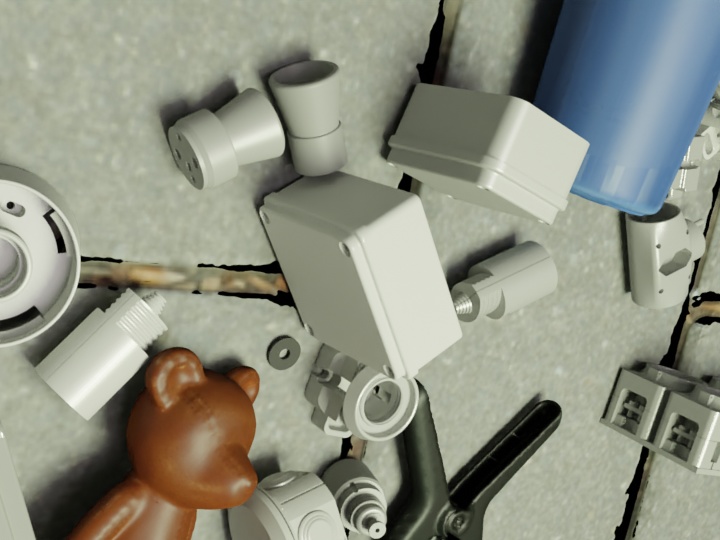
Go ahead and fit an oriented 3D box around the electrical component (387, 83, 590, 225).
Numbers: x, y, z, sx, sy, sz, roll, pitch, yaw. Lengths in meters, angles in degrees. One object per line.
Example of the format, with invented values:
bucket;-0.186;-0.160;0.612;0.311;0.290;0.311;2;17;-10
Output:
electrical component;0.081;-0.076;0.702;0.078;0.113;0.057;24;89;-37

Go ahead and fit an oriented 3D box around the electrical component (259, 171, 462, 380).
electrical component;0.000;0.000;0.676;0.056;0.109;0.108;-34;122;-24

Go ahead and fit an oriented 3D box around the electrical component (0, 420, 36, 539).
electrical component;-0.219;0.124;0.589;0.057;0.078;0.113;-19;116;-25

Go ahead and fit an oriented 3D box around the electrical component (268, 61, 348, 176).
electrical component;-0.029;-0.092;0.668;0.044;0.044;0.065;-26;124;-25

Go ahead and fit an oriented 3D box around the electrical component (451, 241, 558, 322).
electrical component;0.100;0.013;0.788;0.081;0.043;0.043;-24;118;-26

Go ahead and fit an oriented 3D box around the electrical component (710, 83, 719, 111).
electrical component;0.303;-0.166;0.844;0.080;0.080;0.051;-46;120;-13

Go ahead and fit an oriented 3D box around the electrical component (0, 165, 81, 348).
electrical component;-0.199;-0.007;0.582;0.099;0.064;0.099;-4;102;-20

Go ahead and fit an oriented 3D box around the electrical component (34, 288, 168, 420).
electrical component;-0.146;0.044;0.632;0.081;0.043;0.043;-46;125;-13

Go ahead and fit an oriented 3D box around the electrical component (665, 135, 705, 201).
electrical component;0.237;-0.085;0.847;0.055;0.048;0.066;-10;111;-39

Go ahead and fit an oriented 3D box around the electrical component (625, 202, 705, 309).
electrical component;0.255;-0.019;0.882;0.079;0.043;0.077;-24;118;-26

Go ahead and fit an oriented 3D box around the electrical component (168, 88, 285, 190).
electrical component;-0.079;-0.077;0.636;0.055;0.045;0.045;-29;120;-23

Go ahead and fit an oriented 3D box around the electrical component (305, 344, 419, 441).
electrical component;0.003;0.082;0.738;0.058;0.057;0.078;17;96;-37

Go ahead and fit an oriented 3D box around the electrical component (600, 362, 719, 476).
electrical component;0.317;0.134;0.937;0.186;0.105;0.060;13;98;-36

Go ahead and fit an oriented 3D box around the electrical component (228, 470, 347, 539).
electrical component;-0.050;0.175;0.720;0.051;0.080;0.080;-20;116;-34

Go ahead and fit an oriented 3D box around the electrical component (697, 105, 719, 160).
electrical component;0.314;-0.118;0.880;0.078;0.057;0.058;-39;123;-18

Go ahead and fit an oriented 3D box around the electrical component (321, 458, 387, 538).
electrical component;-0.001;0.163;0.754;0.040;0.078;0.040;-6;108;-18
